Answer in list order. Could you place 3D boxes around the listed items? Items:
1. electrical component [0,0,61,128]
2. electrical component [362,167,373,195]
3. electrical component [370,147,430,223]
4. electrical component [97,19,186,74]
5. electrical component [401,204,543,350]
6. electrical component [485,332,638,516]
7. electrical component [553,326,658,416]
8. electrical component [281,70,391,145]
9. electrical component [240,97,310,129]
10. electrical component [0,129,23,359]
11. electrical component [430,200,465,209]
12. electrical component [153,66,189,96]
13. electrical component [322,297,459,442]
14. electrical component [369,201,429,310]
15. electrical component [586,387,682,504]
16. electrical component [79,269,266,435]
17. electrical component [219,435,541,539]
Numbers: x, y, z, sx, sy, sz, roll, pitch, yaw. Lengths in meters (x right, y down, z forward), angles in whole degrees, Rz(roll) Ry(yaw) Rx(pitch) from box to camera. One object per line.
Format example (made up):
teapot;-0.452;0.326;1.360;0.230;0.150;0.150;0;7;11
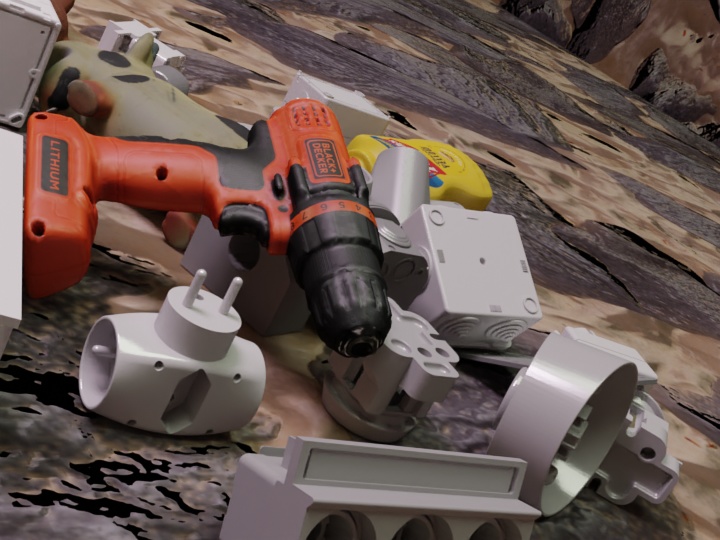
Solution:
electrical component;-0.245;-0.156;0.724;0.062;0.096;0.061;15;24;-33
electrical component;-0.025;-0.056;0.821;0.058;0.057;0.078;13;25;-35
electrical component;0.014;-0.054;0.866;0.079;0.043;0.077;-3;58;16
electrical component;-0.191;-0.185;0.941;0.064;0.042;0.081;32;21;7
electrical component;0.072;0.004;0.747;0.100;0.048;0.099;5;60;-32
electrical component;0.112;0.086;0.604;0.064;0.099;0.099;27;19;15
electrical component;0.164;0.067;0.782;0.066;0.047;0.076;19;22;-24
electrical component;-0.022;-0.137;1.015;0.096;0.061;0.061;12;24;-40
electrical component;-0.061;-0.108;0.879;0.052;0.073;0.138;34;21;14
electrical component;-0.214;-0.016;0.481;0.105;0.060;0.186;18;22;-25
electrical component;0.071;-0.037;0.920;0.043;0.043;0.081;41;24;31
electrical component;-0.163;-0.150;0.896;0.040;0.040;0.078;30;20;4
electrical component;0.014;0.058;0.599;0.058;0.057;0.078;10;27;-40
electrical component;0.000;0.000;0.691;0.080;0.080;0.051;7;34;-44
electrical component;0.162;0.105;0.676;0.078;0.058;0.057;30;23;7
electrical component;-0.081;0.034;0.503;0.077;0.079;0.043;14;25;-34
electrical component;0.008;0.110;0.456;0.121;0.078;0.063;12;4;-36
